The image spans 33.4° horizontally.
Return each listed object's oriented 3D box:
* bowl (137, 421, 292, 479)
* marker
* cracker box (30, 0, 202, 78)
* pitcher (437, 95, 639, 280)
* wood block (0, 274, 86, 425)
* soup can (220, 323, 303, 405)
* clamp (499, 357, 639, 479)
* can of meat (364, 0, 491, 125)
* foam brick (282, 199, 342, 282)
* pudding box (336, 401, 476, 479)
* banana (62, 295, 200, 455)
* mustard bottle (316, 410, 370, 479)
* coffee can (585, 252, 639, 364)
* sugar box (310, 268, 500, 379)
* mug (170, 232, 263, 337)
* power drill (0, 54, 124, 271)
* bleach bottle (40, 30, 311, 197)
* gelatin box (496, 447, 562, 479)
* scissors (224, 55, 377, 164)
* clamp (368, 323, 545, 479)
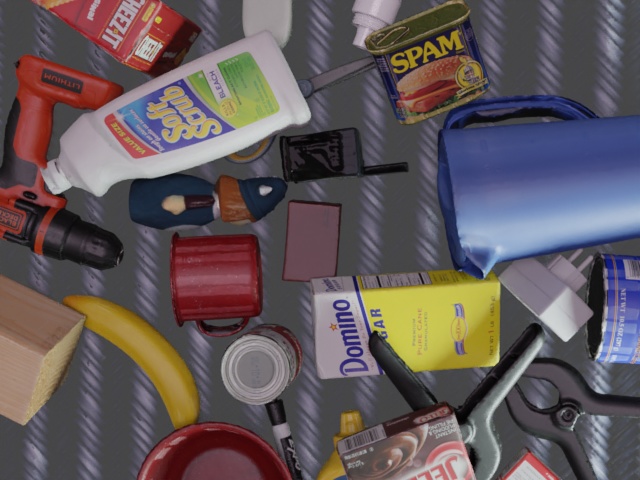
[{"bbox_3d":[-0.100,0.255,1.056,0.162,0.055,0.162,0,91,5],"label":"bowl"},{"bbox_3d":[-0.032,0.215,1.067,0.020,0.020,0.121,-15,90,5],"label":"marker"},{"bbox_3d":[-0.232,-0.238,1.004,0.214,0.164,0.072,34,96,4],"label":"cracker box"},{"bbox_3d":[0.230,-0.060,0.991,0.243,0.145,0.149,-7,103,2],"label":"pitcher"},{"bbox_3d":[-0.349,0.083,1.047,0.206,0.090,0.091,25,118,5],"label":"wood block"},{"bbox_3d":[-0.055,0.118,1.026,0.068,0.102,0.068,0,91,5],"label":"soup can"},{"bbox_3d":[0.250,0.162,1.030,0.171,0.039,0.120,43,92,3],"label":"clamp"},{"bbox_3d":[0.104,-0.167,1.013,0.102,0.057,0.084,-21,118,6],"label":"can of meat"},{"bbox_3d":[-0.007,0.001,1.044,0.053,0.051,0.078,5,93,2],"label":"foam brick"},{"bbox_3d":[0.081,0.210,0.982,0.113,0.039,0.090,-19,106,2],"label":"pudding box"},{"bbox_3d":[-0.178,0.122,1.070,0.069,0.037,0.198,-37,88,5],"label":"banana"},{"bbox_3d":[0.045,0.262,1.042,0.096,0.058,0.191,-10,90,7],"label":"mustard bottle"},{"bbox_3d":[0.324,0.067,0.989,0.140,0.103,0.103,4,92,5],"label":"coffee can"},{"bbox_3d":[0.081,0.079,1.017,0.176,0.048,0.093,-6,111,-5],"label":"sugar box"},{"bbox_3d":[-0.098,0.046,1.042,0.081,0.093,0.117,-3,121,0],"label":"mug"},{"bbox_3d":[-0.261,-0.077,1.063,0.184,0.057,0.188,20,92,1],"label":"power drill"},{"bbox_3d":[-0.141,-0.103,1.012,0.251,0.068,0.102,-26,89,-3],"label":"bleach bottle"},{"bbox_3d":[0.198,0.260,1.042,0.073,0.030,0.089,43,95,2],"label":"gelatin box"},{"bbox_3d":[-0.022,-0.129,1.060,0.202,0.016,0.096,-5,93,5],"label":"scissors"},{"bbox_3d":[0.118,0.171,1.014,0.164,0.036,0.210,5,109,-6],"label":"clamp"}]
